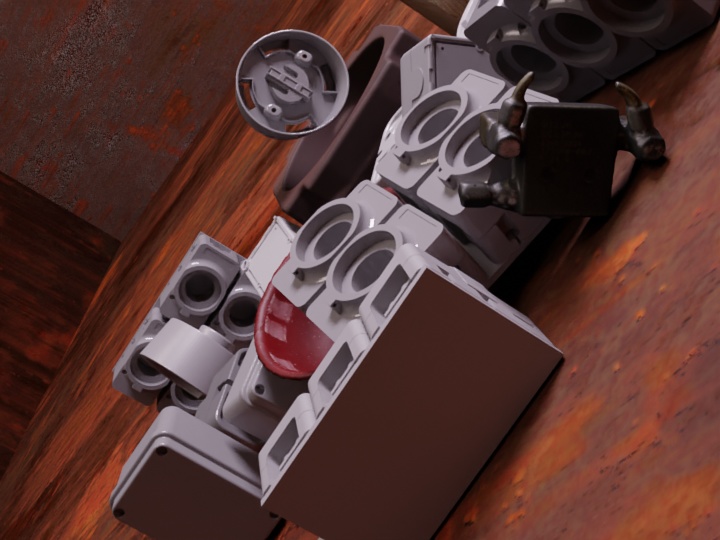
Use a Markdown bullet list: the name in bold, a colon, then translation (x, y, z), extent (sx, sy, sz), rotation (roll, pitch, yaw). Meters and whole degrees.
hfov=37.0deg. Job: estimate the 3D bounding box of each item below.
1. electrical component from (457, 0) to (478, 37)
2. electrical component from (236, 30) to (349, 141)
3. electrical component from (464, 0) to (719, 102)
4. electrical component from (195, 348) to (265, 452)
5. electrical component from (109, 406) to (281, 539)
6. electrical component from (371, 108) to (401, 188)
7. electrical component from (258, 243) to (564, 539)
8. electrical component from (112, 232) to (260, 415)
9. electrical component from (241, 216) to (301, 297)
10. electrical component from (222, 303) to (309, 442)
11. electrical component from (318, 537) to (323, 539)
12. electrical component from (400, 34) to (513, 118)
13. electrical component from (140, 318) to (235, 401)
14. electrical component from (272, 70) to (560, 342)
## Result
- **electrical component**: translation (0.131, -0.204, 0.825), extent (0.108, 0.060, 0.108), rotation (-52, 16, 22)
- **electrical component**: translation (-0.064, -0.166, 0.978), extent (0.099, 0.099, 0.064), rotation (-61, 9, -11)
- **electrical component**: translation (0.142, -0.166, 0.663), extent (0.150, 0.089, 0.061), rotation (-25, 36, 63)
- **electrical component**: translation (-0.108, 0.125, 0.949), extent (0.059, 0.054, 0.095), rotation (-45, 20, 39)
- **electrical component**: translation (-0.117, 0.164, 0.792), extent (0.078, 0.113, 0.057), rotation (-55, 13, 14)
- **electrical component**: translation (0.052, -0.090, 0.854), extent (0.053, 0.059, 0.095), rotation (-46, 20, 38)
- **electrical component**: translation (0.023, 0.073, 0.576), extent (0.150, 0.089, 0.061), rotation (-56, 16, 9)
- **electrical component**: translation (-0.177, 0.068, 1.173), extent (0.186, 0.105, 0.060), rotation (-57, 16, 6)
- **electrical component**: translation (-0.059, 0.000, 0.979), extent (0.061, 0.061, 0.096), rotation (-55, 37, 12)
- **electrical component**: translation (-0.044, 0.072, 0.806), extent (0.057, 0.078, 0.113), rotation (-42, 22, 53)
- **electrical component**: translation (-0.012, 0.170, 0.595), extent (0.046, 0.040, 0.040), rotation (-62, 15, 9)
- **electrical component**: translation (0.081, -0.130, 0.791), extent (0.061, 0.096, 0.061), rotation (161, 109, -67)
- **electrical component**: translation (-0.160, 0.091, 1.082), extent (0.060, 0.108, 0.108), rotation (-56, 14, -14)
- **electrical component**: translation (0.041, -0.032, 0.653), extent (0.186, 0.060, 0.105), rotation (-47, 33, -3)
